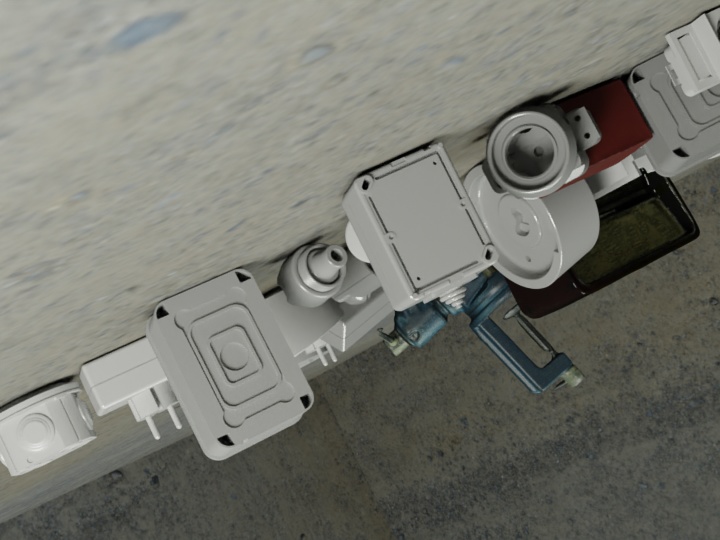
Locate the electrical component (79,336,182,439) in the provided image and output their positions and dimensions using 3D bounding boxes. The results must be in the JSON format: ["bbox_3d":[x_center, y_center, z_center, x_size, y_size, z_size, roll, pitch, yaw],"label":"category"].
[{"bbox_3d":[-0.167,0.096,0.852,0.083,0.075,0.047,-25,174,-21],"label":"electrical component"}]

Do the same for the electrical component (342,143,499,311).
[{"bbox_3d":[0.037,-0.018,0.662,0.062,0.096,0.061,-25,175,-14],"label":"electrical component"}]

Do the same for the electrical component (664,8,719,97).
[{"bbox_3d":[0.238,-0.146,0.710,0.081,0.042,0.064,-25,176,-15],"label":"electrical component"}]

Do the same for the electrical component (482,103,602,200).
[{"bbox_3d":[0.114,-0.076,0.694,0.078,0.058,0.057,-29,177,20],"label":"electrical component"}]

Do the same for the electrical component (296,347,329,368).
[{"bbox_3d":[-0.094,0.084,1.158,0.108,0.060,0.108,-27,174,-3],"label":"electrical component"}]

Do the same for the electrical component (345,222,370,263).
[{"bbox_3d":[0.016,-0.025,0.786,0.040,0.040,0.078,-28,174,12],"label":"electrical component"}]

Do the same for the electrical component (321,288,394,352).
[{"bbox_3d":[-0.007,0.021,1.032,0.083,0.047,0.075,-38,145,-38],"label":"electrical component"}]

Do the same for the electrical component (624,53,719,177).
[{"bbox_3d":[0.251,-0.125,0.774,0.113,0.078,0.057,-27,171,-2],"label":"electrical component"}]

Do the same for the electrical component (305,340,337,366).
[{"bbox_3d":[-0.046,0.061,1.092,0.047,0.075,0.083,-30,173,30],"label":"electrical component"}]

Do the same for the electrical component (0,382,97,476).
[{"bbox_3d":[-0.252,0.125,0.853,0.080,0.051,0.080,-27,174,-3],"label":"electrical component"}]

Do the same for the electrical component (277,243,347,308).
[{"bbox_3d":[-0.031,0.000,0.789,0.043,0.043,0.062,-23,172,-36],"label":"electrical component"}]

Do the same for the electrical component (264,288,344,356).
[{"bbox_3d":[-0.064,0.050,0.967,0.099,0.064,0.099,-27,174,-3],"label":"electrical component"}]

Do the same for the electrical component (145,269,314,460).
[{"bbox_3d":[-0.092,0.067,0.751,0.078,0.113,0.057,-25,171,-23],"label":"electrical component"}]

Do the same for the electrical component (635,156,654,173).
[{"bbox_3d":[0.272,-0.125,0.975,0.050,0.055,0.089,-25,174,-21],"label":"electrical component"}]

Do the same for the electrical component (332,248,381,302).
[{"bbox_3d":[0.000,0.000,0.922,0.043,0.043,0.081,-23,173,-34],"label":"electrical component"}]

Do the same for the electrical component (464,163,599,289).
[{"bbox_3d":[0.139,-0.047,0.844,0.060,0.108,0.108,-31,176,-26],"label":"electrical component"}]
